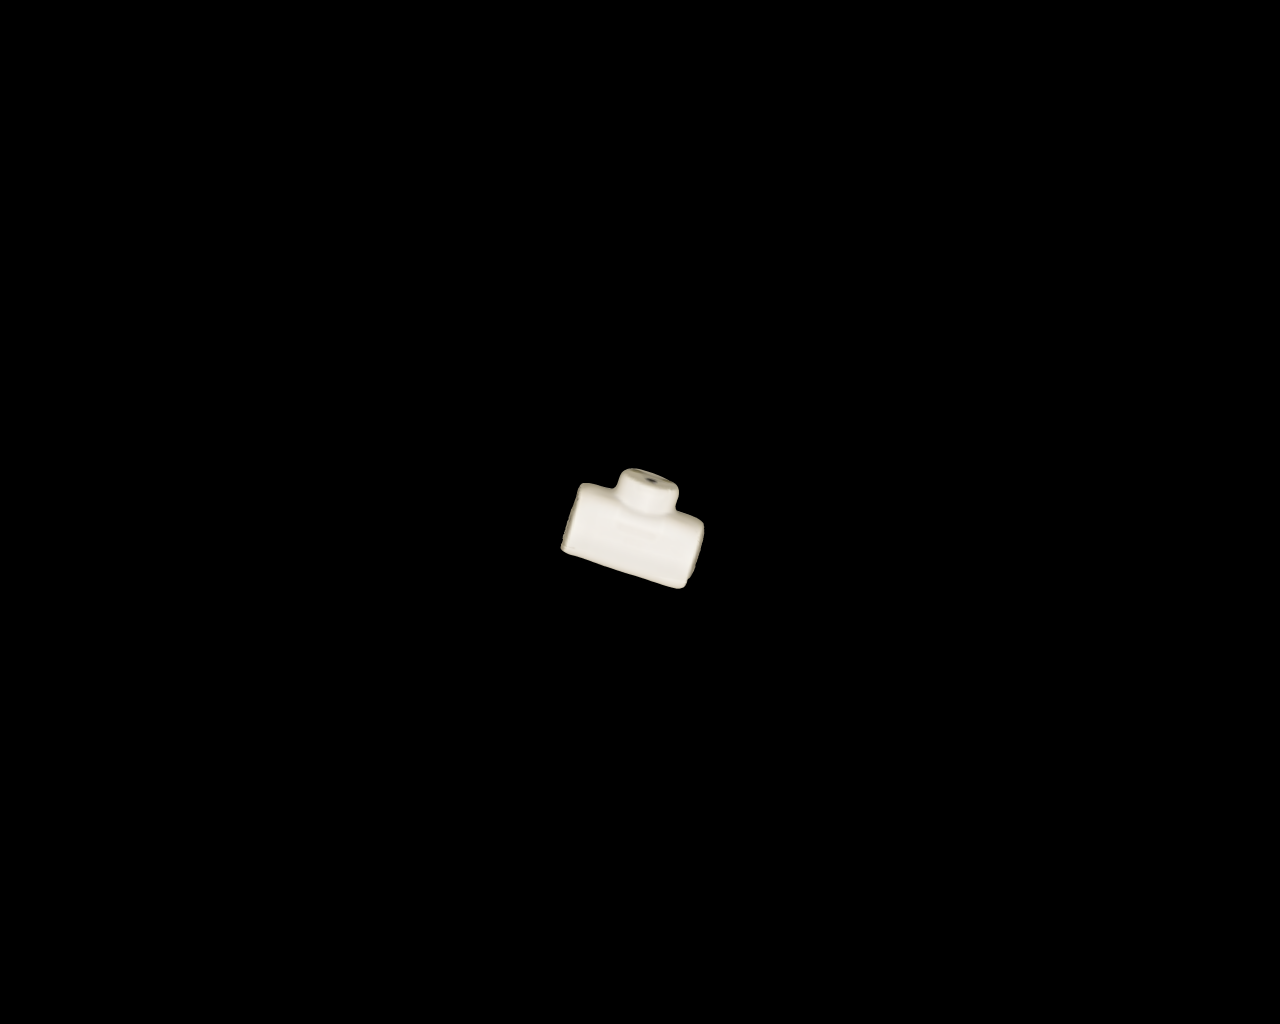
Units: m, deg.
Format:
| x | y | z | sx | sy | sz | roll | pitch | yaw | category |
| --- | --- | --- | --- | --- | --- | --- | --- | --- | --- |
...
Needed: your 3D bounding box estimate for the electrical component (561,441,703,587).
| x | y | z | sx | sy | sz | roll | pitch | yaw | category |
| --- | --- | --- | --- | --- | --- | --- | --- | --- | --- |
| 0.001 | -0.003 | 0.650 | 0.077 | 0.079 | 0.043 | 18 | 11 | -4 | electrical component |
